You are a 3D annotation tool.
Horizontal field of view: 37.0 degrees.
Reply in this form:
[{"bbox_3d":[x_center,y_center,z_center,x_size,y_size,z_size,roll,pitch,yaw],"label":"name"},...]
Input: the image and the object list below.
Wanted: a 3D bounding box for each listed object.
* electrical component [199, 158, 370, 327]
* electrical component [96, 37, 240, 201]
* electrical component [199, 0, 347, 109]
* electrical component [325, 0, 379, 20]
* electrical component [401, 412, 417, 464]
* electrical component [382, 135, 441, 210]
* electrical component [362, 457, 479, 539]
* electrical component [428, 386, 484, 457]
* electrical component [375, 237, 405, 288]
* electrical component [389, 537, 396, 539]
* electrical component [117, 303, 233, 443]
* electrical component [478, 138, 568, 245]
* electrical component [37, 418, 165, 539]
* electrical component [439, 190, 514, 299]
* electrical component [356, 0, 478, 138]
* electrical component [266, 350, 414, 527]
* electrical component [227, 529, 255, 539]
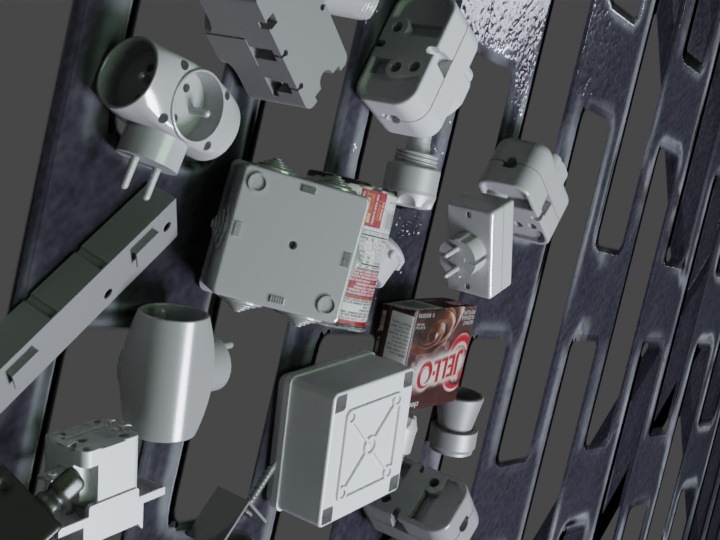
[{"bbox_3d":[-0.048,-0.018,0.688,0.100,0.048,0.099,15,91,-16],"label":"electrical component"},{"bbox_3d":[-0.113,-0.079,0.610,0.077,0.044,0.079,30,78,-56],"label":"electrical component"},{"bbox_3d":[-0.056,-0.149,0.655,0.050,0.056,0.089,-56,143,-26],"label":"electrical component"},{"bbox_3d":[-0.015,-0.190,0.709,0.081,0.043,0.043,-8,110,-54],"label":"electrical component"},{"bbox_3d":[0.022,0.147,0.903,0.043,0.043,0.062,13,93,-57],"label":"electrical component"},{"bbox_3d":[0.042,-0.079,0.838,0.043,0.043,0.062,5,97,-56],"label":"electrical component"},{"bbox_3d":[0.050,0.204,0.921,0.053,0.095,0.059,-53,141,-28],"label":"electrical component"},{"bbox_3d":[0.089,0.140,0.997,0.045,0.045,0.055,-8,110,-54],"label":"electrical component"},{"bbox_3d":[0.000,0.000,0.811,0.062,0.048,0.048,-54,142,-15],"label":"electrical component"},{"bbox_3d":[0.042,0.265,0.979,0.083,0.047,0.075,-63,145,-16],"label":"electrical component"},{"bbox_3d":[-0.108,0.061,0.676,0.079,0.044,0.077,-8,110,-54],"label":"electrical component"},{"bbox_3d":[0.154,-0.076,0.994,0.059,0.054,0.095,-60,144,-20],"label":"electrical component"},{"bbox_3d":[-0.158,0.124,0.633,0.081,0.042,0.063,-13,112,-54],"label":"electrical component"},{"bbox_3d":[0.094,-0.016,0.938,0.076,0.047,0.083,-30,127,-46],"label":"electrical component"},{"bbox_3d":[0.046,-0.150,0.804,0.059,0.054,0.095,43,67,-53],"label":"electrical component"},{"bbox_3d":[-0.014,0.127,0.831,0.109,0.056,0.108,-11,113,-53],"label":"electrical component"},{"bbox_3d":[-0.089,0.216,0.775,0.040,0.040,0.046,-49,144,-33],"label":"electrical component"}]
